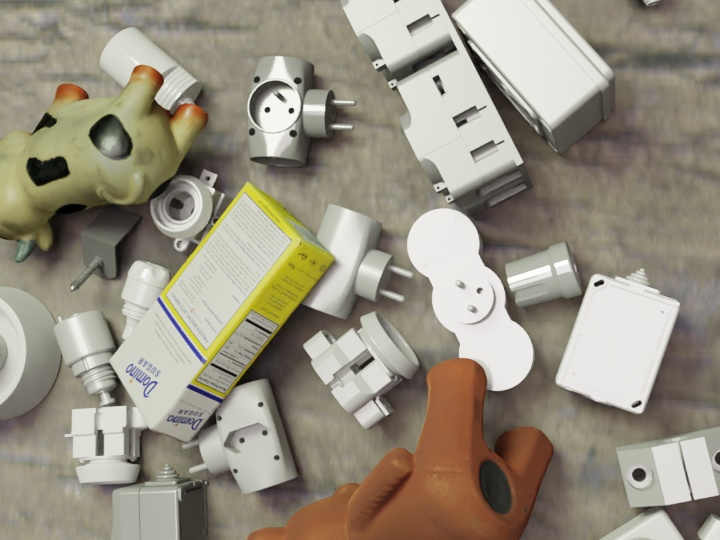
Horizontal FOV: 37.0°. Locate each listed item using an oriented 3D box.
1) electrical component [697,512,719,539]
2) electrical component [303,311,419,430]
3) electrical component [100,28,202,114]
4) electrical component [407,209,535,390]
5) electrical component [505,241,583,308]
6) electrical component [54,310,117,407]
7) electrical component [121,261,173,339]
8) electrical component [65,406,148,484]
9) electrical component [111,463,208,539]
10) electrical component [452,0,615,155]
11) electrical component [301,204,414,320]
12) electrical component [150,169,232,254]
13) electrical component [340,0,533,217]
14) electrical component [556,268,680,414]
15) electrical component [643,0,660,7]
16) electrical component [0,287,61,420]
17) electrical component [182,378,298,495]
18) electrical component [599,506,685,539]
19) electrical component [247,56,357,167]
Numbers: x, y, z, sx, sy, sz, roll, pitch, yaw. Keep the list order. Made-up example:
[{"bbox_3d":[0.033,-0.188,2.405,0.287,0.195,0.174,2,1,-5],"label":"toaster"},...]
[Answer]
[{"bbox_3d":[0.277,0.177,0.719,0.078,0.058,0.057,33,95,13],"label":"electrical component"},{"bbox_3d":[0.006,0.068,0.783,0.057,0.058,0.078,-39,79,8],"label":"electrical component"},{"bbox_3d":[-0.160,-0.148,0.843,0.081,0.043,0.043,41,94,12],"label":"electrical component"},{"bbox_3d":[0.078,0.020,0.764,0.052,0.074,0.138,-26,80,8],"label":"electrical component"},{"bbox_3d":[0.132,0.005,0.773,0.046,0.040,0.040,-18,82,15],"label":"electrical component"},{"bbox_3d":[-0.209,0.068,0.835,0.040,0.040,0.078,-23,81,8],"label":"electrical component"},{"bbox_3d":[-0.169,0.025,0.834,0.035,0.035,0.061,20,92,12],"label":"electrical component"},{"bbox_3d":[-0.193,0.135,0.823,0.066,0.048,0.055,-5,77,10],"label":"electrical component"},{"bbox_3d":[-0.151,0.193,0.801,0.061,0.062,0.096,-4,83,11],"label":"electrical component"},{"bbox_3d":[0.124,-0.144,0.753,0.056,0.109,0.108,-40,79,8],"label":"electrical component"},{"bbox_3d":[0.000,0.000,0.797,0.079,0.043,0.077,20,89,13],"label":"electrical component"},{"bbox_3d":[-0.131,-0.046,0.821,0.048,0.055,0.066,24,90,12],"label":"electrical component"},{"bbox_3d":[0.051,-0.135,0.767,0.060,0.105,0.186,-27,80,9],"label":"electrical component"},{"bbox_3d":[0.180,0.045,0.748,0.062,0.061,0.096,19,89,13],"label":"electrical component"},{"bbox_3d":[0.202,-0.230,0.778,0.043,0.043,0.081,-15,82,10],"label":"electrical component"},{"bbox_3d":[-0.298,0.065,0.842,0.108,0.060,0.108,-1,85,12],"label":"electrical component"},{"bbox_3d":[-0.094,0.130,0.804,0.079,0.043,0.077,-19,82,9],"label":"electrical component"},{"bbox_3d":[0.190,0.198,0.724,0.066,0.077,0.047,-34,79,7],"label":"electrical component"},{"bbox_3d":[-0.042,-0.119,0.816,0.079,0.044,0.077,4,86,12],"label":"electrical component"}]
